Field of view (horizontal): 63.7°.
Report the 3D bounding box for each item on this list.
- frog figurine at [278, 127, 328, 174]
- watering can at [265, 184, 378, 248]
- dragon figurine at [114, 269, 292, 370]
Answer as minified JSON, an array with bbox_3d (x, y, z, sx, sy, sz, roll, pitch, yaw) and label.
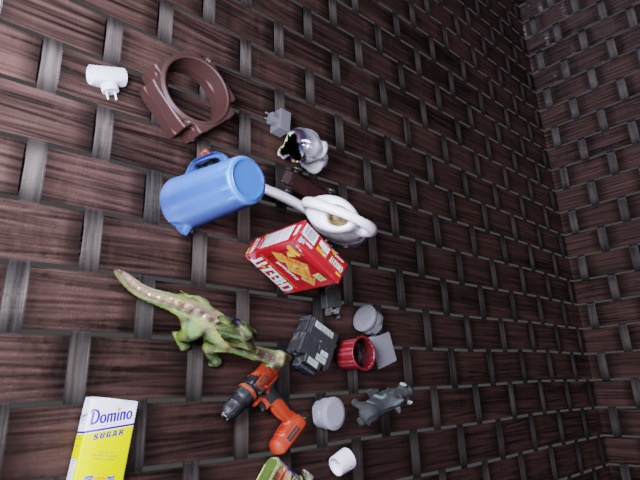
[{"bbox_3d":[-0.027,-0.258,1.492,0.159,0.137,0.123,7,82,-45],"label":"frog figurine"},{"bbox_3d":[0.004,-0.071,1.409,0.105,0.349,0.221,-65,157,-10],"label":"watering can"},{"bbox_3d":[-0.224,0.170,1.077,0.405,0.241,0.125,40,57,-29],"label":"dragon figurine"}]
